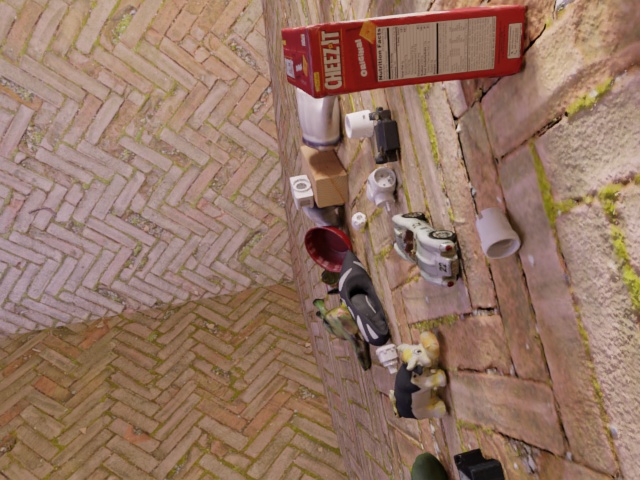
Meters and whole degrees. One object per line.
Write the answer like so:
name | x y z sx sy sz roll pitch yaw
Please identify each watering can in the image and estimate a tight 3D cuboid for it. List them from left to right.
watering can | 0.004 -0.325 1.291 0.354 0.104 0.220 -116 17 -61

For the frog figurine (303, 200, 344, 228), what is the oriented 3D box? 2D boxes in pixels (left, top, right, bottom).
frog figurine | 0.005 -0.078 1.545 0.139 0.124 0.155 38 139 27

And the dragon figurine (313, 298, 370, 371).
dragon figurine | 0.082 0.294 1.577 0.401 0.122 0.248 75 171 -54
